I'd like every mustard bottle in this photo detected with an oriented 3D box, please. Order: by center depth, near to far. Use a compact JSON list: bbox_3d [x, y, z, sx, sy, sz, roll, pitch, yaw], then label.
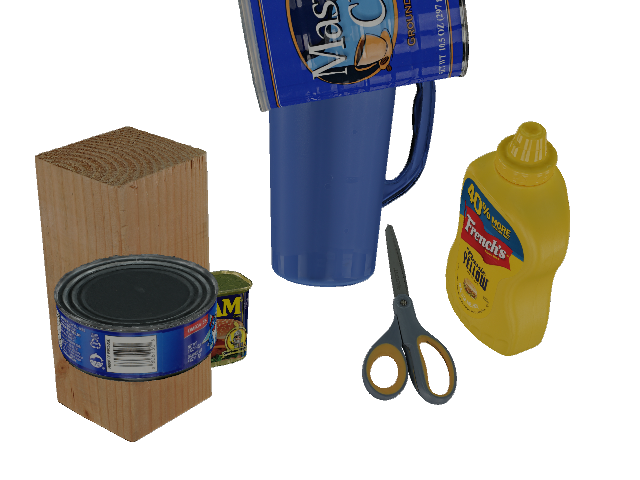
[{"bbox_3d":[0.137,-0.008,0.771,0.058,0.192,0.096,-17,50,-18],"label":"mustard bottle"}]

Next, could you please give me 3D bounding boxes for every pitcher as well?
[{"bbox_3d":[0.019,-0.081,1.083,0.149,0.243,0.144,11,16,32],"label":"pitcher"}]

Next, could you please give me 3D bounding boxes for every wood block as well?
[{"bbox_3d":[-0.143,0.031,0.799,0.090,0.206,0.090,20,30,34],"label":"wood block"}]

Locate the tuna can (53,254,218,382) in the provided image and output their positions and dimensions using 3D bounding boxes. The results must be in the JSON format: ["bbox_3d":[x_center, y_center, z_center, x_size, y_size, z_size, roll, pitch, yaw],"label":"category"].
[{"bbox_3d":[-0.097,0.040,0.569,0.086,0.034,0.086,2,24,-1],"label":"tuna can"}]

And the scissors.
[{"bbox_3d":[0.064,0.074,1.028,0.096,0.202,0.016,-16,-33,-15],"label":"scissors"}]

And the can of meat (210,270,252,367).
[{"bbox_3d":[-0.122,0.083,1.086,0.101,0.084,0.058,-7,20,-30],"label":"can of meat"}]

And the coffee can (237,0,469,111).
[{"bbox_3d":[0.019,-0.149,0.714,0.140,0.103,0.103,-10,0,0],"label":"coffee can"}]
